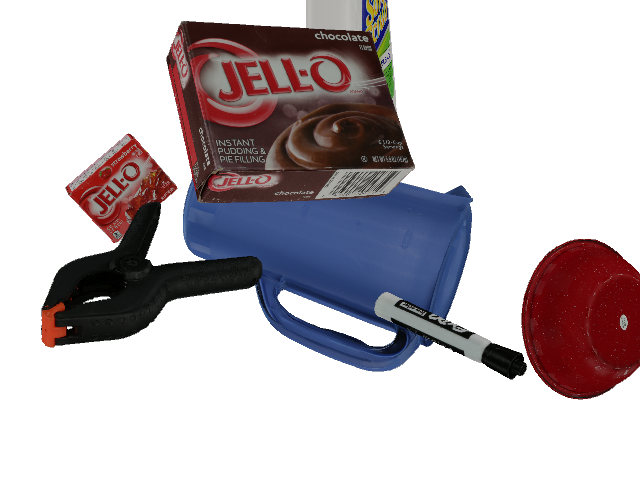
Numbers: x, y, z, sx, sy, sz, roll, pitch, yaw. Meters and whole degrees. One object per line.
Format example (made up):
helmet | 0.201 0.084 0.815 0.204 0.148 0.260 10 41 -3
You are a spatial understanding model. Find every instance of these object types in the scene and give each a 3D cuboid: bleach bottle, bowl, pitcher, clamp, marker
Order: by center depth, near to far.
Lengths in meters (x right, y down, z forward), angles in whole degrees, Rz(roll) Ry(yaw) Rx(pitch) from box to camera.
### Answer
marker | 0.089 0.065 0.736 0.121 0.020 0.020 24 15 37
clamp | -0.141 0.023 0.783 0.171 0.039 0.120 -21 38 -40
bleach bottle | 0.021 -0.209 0.926 0.068 0.251 0.102 10 34 24
pitcher | 0.003 0.004 0.933 0.243 0.145 0.149 17 20 15
bowl | 0.277 0.078 1.048 0.161 0.162 0.055 0 -1 -29

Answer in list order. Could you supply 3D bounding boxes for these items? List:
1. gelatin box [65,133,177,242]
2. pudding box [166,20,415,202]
gelatin box | -0.205 -0.054 1.099 0.089 0.073 0.030 -42 28 -4
pudding box | -0.017 -0.067 0.555 0.113 0.090 0.039 -2 -27 -28
